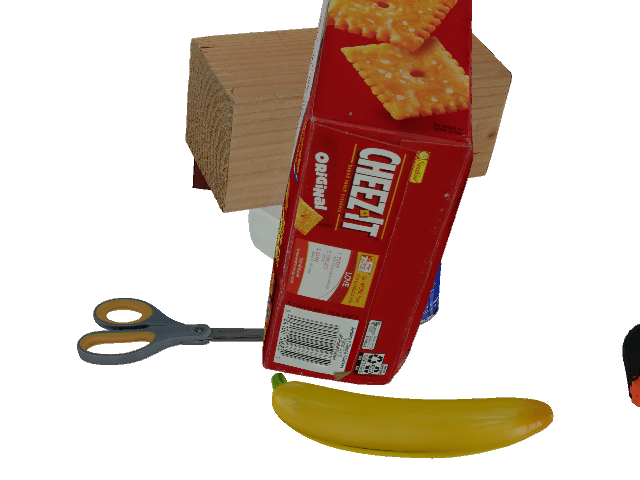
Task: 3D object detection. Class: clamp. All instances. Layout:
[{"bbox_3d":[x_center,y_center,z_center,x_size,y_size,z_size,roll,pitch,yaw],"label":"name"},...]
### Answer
[{"bbox_3d":[0.318,0.079,0.959,0.171,0.039,0.120,-33,36,-25],"label":"clamp"}]

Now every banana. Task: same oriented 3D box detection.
[{"bbox_3d":[0.047,0.112,0.693,0.198,0.037,0.069,6,31,20],"label":"banana"}]

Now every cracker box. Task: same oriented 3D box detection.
[{"bbox_3d":[0.027,-0.062,0.522,0.072,0.213,0.164,10,-43,-2],"label":"cracker box"}]

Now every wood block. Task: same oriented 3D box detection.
[{"bbox_3d":[0.017,-0.093,0.756,0.205,0.090,0.091,-9,42,-21],"label":"wood block"}]

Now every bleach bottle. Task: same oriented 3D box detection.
[{"bbox_3d":[0.037,-0.051,1.315,0.250,0.068,0.103,-30,44,-34],"label":"bleach bottle"}]

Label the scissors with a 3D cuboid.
[{"bbox_3d":[-0.122,0.076,0.977,0.201,0.016,0.096,-8,34,-15],"label":"scissors"}]

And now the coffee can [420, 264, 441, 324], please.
[{"bbox_3d":[0.068,0.000,1.034,0.103,0.140,0.103,0,27,0],"label":"coffee can"}]

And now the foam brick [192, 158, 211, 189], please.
[{"bbox_3d":[-0.095,-0.087,1.139,0.078,0.051,0.053,5,30,-3],"label":"foam brick"}]
